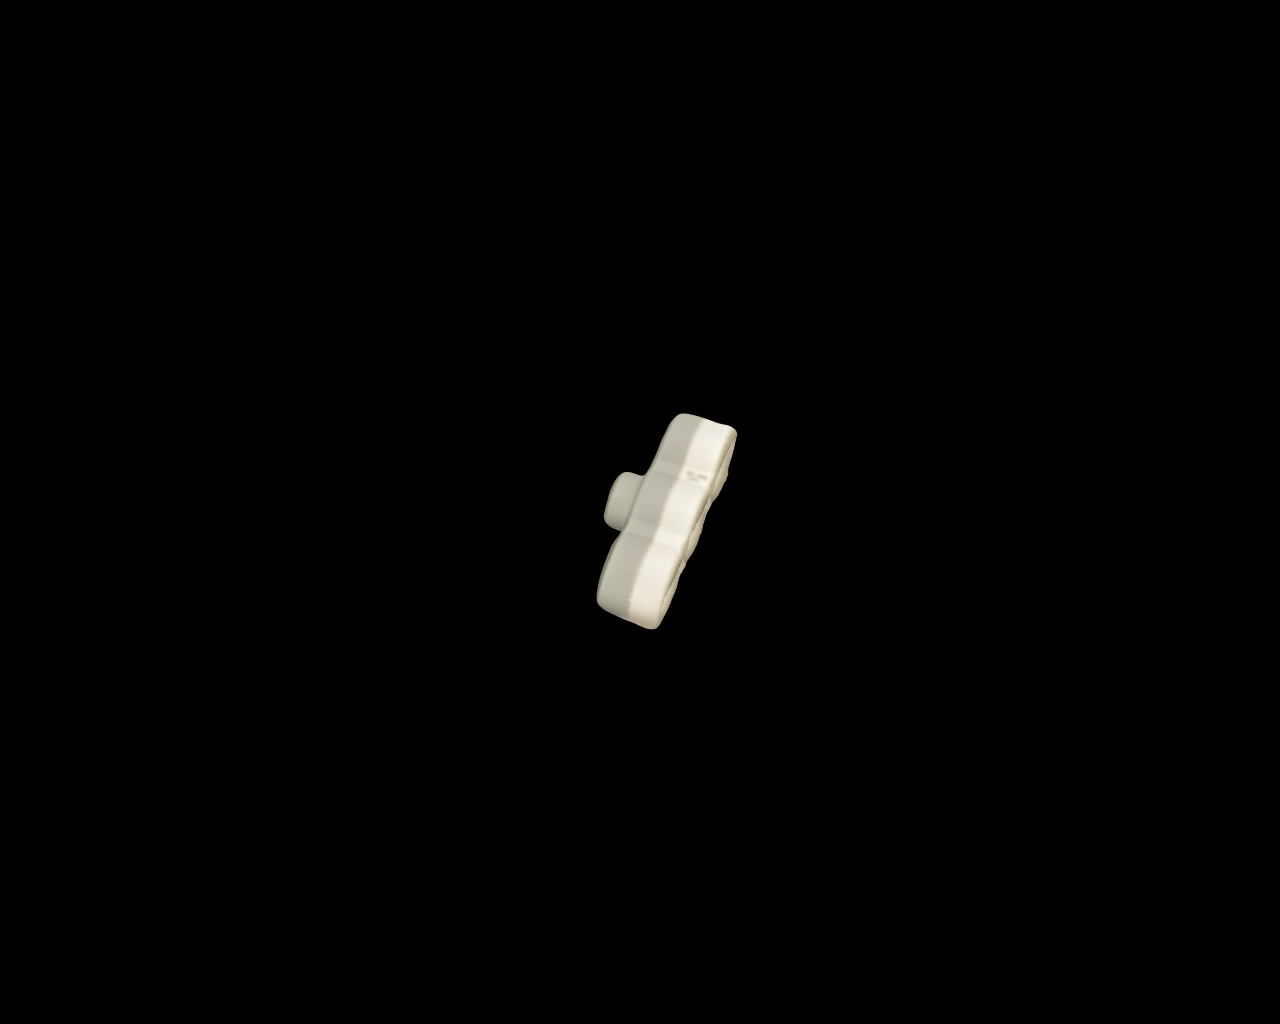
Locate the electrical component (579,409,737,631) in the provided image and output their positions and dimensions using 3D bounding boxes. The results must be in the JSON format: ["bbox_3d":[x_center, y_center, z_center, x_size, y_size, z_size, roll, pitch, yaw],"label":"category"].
[{"bbox_3d":[0.001,-0.003,0.650,0.074,0.138,0.052,20,-24,9],"label":"electrical component"}]
